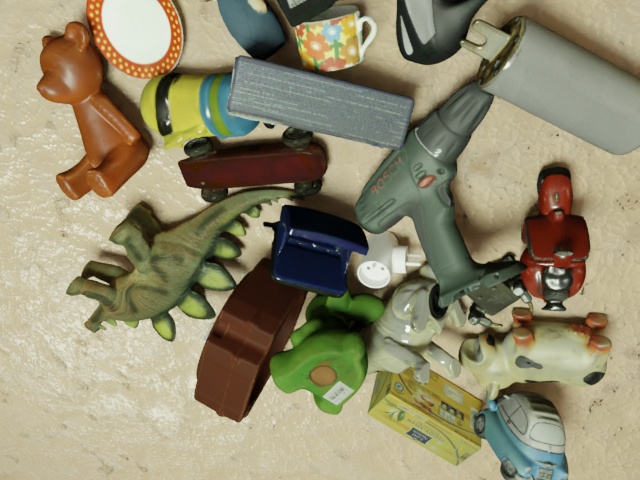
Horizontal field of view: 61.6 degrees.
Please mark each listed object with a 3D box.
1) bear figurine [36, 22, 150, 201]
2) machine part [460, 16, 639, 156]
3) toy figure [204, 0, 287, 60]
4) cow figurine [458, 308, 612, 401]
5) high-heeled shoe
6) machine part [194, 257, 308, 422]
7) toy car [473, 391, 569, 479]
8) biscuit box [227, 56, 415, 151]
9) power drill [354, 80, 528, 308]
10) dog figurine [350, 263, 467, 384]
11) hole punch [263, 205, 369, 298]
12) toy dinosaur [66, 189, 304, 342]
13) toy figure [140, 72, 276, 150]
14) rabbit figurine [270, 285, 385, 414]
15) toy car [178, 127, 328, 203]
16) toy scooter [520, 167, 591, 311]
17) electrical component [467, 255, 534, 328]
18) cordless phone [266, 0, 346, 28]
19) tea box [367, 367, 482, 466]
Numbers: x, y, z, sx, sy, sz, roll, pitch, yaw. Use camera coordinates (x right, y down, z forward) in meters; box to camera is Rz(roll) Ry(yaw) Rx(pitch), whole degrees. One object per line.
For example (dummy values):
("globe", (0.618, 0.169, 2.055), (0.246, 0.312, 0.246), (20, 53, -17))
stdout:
("bear figurine", (-0.311, -0.165, 0.697), (0.120, 0.132, 0.195), (3, 132, 36))
("machine part", (0.250, -0.152, 0.540), (0.243, 0.079, 0.079), (22, 128, -11))
("toy figure", (-0.101, -0.272, 0.600), (0.064, 0.058, 0.154), (-33, 104, 27))
("cow figurine", (0.295, 0.165, 0.756), (0.195, 0.085, 0.127), (0, 117, 17))
("high-heeled shoe", (0.091, -0.302, 0.527), (0.145, 0.086, 0.248), (-14, 103, 59))
("machine part", (-0.098, 0.142, 0.789), (0.087, 0.201, 0.200), (24, 128, 5))
("toy car", (0.296, 0.272, 0.770), (0.109, 0.162, 0.102), (12, 106, -4))
("biscuit box", (0.001, -0.150, 0.597), (0.203, 0.059, 0.062), (10, 104, -14))
("power drill", (0.150, -0.037, 0.623), (0.232, 0.086, 0.207), (-38, 80, 42))
("dog figurine", (0.101, 0.121, 0.791), (0.121, 0.172, 0.191), (20, 167, -41))
("hole punch", (-0.001, -0.002, 0.701), (0.142, 0.116, 0.092), (12, 132, -12))
("toy dinosaur", (-0.230, 0.037, 0.828), (0.198, 0.105, 0.471), (40, 121, -20))
("toy figure", (-0.137, -0.169, 0.668), (0.180, 0.082, 0.089), (-2, 111, 24))
("rabbit figurine", (0.010, 0.126, 0.761), (0.121, 0.170, 0.159), (25, 117, -15))
("toy car", (-0.089, -0.100, 0.714), (0.202, 0.053, 0.089), (-3, 131, 15))
("toy scooter", (0.275, 0.018, 0.626), (0.075, 0.135, 0.183), (-2, 124, 17))
("electrical component", (0.240, 0.075, 0.732), (0.078, 0.045, 0.102), (43, 125, -15))
("cordless phone", (-0.025, -0.322, 0.526), (0.147, 0.088, 0.184), (-28, 76, 2))
("tea box", (0.169, 0.266, 0.854), (0.170, 0.098, 0.068), (32, 126, -3))
